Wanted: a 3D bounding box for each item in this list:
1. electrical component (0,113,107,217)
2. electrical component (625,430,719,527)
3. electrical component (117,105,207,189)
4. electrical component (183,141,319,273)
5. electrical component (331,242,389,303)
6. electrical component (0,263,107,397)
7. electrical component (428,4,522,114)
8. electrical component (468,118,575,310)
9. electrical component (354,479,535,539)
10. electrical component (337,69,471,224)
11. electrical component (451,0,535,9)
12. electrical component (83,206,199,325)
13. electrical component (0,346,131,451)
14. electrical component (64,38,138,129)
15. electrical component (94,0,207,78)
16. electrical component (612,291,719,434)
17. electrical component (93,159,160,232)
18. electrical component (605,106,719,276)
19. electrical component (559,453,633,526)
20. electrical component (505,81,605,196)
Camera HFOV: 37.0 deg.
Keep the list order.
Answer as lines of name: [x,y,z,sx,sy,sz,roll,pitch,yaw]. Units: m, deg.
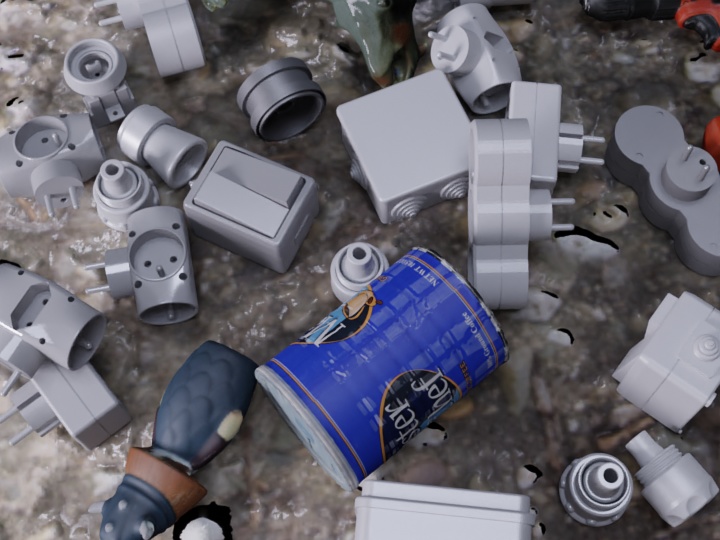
electrical component: [-0.231,-0.074,0.814,0.077,0.044,0.079,-19,59,-7]
electrical component: [0.207,0.137,0.726,0.043,0.043,0.062,-35,70,-13]
electrical component: [-0.152,-0.095,0.825,0.055,0.045,0.045,35,72,14]
electrical component: [-0.086,-0.051,0.797,0.096,0.061,0.061,24,70,10]
electrical component: [0.000,0.000,0.774,0.043,0.062,0.043,0,68,1]
electrical component: [-0.223,0.046,0.716,0.077,0.043,0.079,26,71,11]
electrical component: [0.082,-0.168,0.838,0.079,0.043,0.077,5,58,-47]
electrical component: [0.116,-0.039,0.764,0.074,0.052,0.138,-1,108,1]
electrical component: [0.052,0.173,0.695,0.113,0.078,0.057,5,71,3]
electrical component: [0.039,-0.092,0.819,0.100,0.048,0.099,-22,69,-8]
electrical component: [0.106,-0.232,0.880,0.065,0.044,0.044,-15,68,0]
electrical component: [-0.162,0.000,0.786,0.079,0.044,0.077,-10,68,-3]
electrical component: [-0.217,0.091,0.748,0.076,0.047,0.083,-37,72,-13]
electrical component: [-0.203,-0.148,0.841,0.048,0.055,0.066,-25,70,-9]
electrical component: [-0.177,-0.216,0.870,0.074,0.052,0.138,-17,68,-6]
electrical component: [0.217,0.059,0.729,0.061,0.096,0.061,35,72,15]
electrical component: [-0.178,-0.061,0.801,0.048,0.062,0.048,0,68,1]
electrical component: [0.239,-0.066,0.792,0.052,0.073,0.138,-30,71,-11]
electrical component: [0.160,0.142,0.714,0.048,0.062,0.048,0,68,0]
electrical component: [0.148,-0.094,0.818,0.076,0.047,0.083,6,68,3]
